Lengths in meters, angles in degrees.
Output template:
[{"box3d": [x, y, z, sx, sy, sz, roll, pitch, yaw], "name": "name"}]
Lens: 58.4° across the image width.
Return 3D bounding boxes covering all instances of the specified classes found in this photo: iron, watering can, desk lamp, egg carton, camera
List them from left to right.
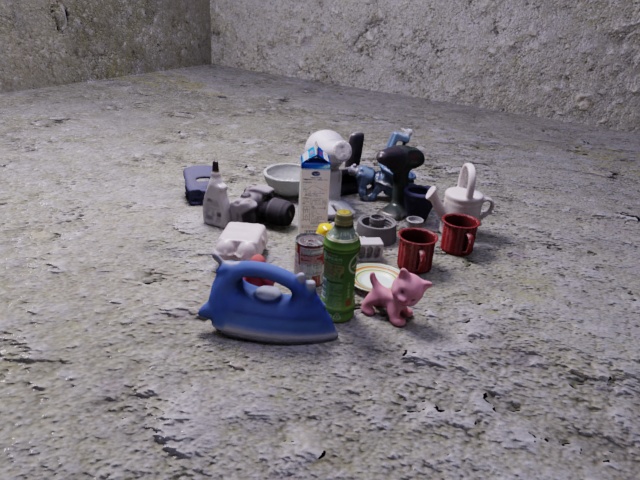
[{"box3d": [-0.179, 0.011, 1.323, 0.107, 0.069, 0.150, 5, 25, 4], "name": "egg carton"}, {"box3d": [-0.144, -0.084, 1.493, 0.136, 0.101, 0.143, 15, 27, 22], "name": "camera"}, {"box3d": [-0.088, 0.102, 1.056, 0.258, 0.141, 0.119, 8, 25, 8], "name": "iron"}, {"box3d": [0.035, -0.193, 1.616, 0.118, 0.214, 0.202, -5, 27, -18], "name": "desk lamp"}, {"box3d": [0.368, -0.105, 1.497, 0.173, 0.194, 0.100, -7, 27, -21], "name": "watering can"}]

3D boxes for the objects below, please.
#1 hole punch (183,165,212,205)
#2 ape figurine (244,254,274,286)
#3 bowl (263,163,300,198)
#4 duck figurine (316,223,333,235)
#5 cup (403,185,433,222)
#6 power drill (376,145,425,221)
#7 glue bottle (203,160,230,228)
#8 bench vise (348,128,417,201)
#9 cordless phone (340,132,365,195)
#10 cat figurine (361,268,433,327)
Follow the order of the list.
[{"box3d": [-0.331, -0.159, 1.638, 0.109, 0.091, 0.100, -7, 27, -21], "name": "hole punch"}, {"box3d": [-0.130, 0.073, 1.170, 0.077, 0.092, 0.076, 7, 25, 8], "name": "ape figurine"}, {"box3d": [-0.087, -0.172, 1.720, 0.167, 0.075, 0.167, 3, 25, -1], "name": "bowl"}, {"box3d": [0.012, 0.005, 1.343, 0.077, 0.086, 0.104, 0, 25, -7], "name": "duck figurine"}, {"box3d": [0.278, -0.100, 1.591, 0.091, 0.095, 0.118, 17, 28, 26], "name": "cup"}, {"box3d": [0.216, -0.167, 1.592, 0.075, 0.208, 0.230, 19, 29, 29], "name": "power drill"}, {"box3d": [-0.265, -0.120, 1.467, 0.078, 0.173, 0.037, 17, 28, 26], "name": "glue bottle"}, {"box3d": [0.197, -0.220, 1.689, 0.208, 0.220, 0.121, -5, 27, -18], "name": "bench vise"}, {"box3d": [0.072, -0.238, 1.752, 0.148, 0.185, 0.093, -16, 31, -35], "name": "cordless phone"}, {"box3d": [0.150, 0.100, 1.122, 0.127, 0.118, 0.067, 17, 28, 26], "name": "cat figurine"}]
